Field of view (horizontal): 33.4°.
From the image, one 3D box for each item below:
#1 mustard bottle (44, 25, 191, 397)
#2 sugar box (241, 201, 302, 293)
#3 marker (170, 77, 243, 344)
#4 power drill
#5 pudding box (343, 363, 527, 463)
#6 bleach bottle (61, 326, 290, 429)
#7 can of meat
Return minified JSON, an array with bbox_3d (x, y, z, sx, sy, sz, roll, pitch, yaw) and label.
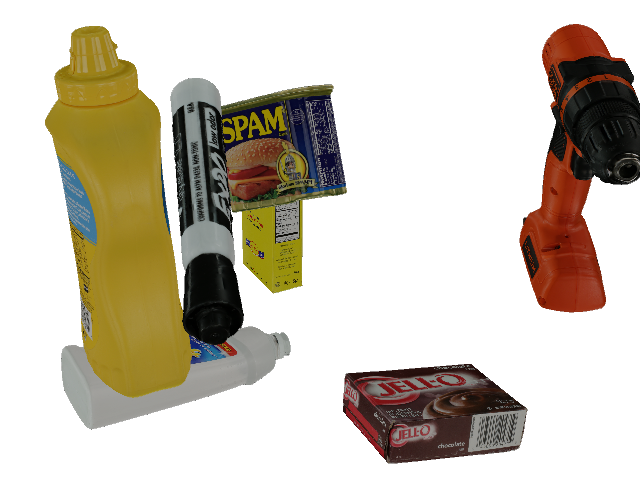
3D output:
[{"bbox_3d":[-0.110,-0.019,0.569,0.058,0.192,0.096,-13,28,-17],"label":"mustard bottle"},{"bbox_3d":[-0.057,-0.038,1.224,0.048,0.176,0.093,-14,27,-23],"label":"sugar box"},{"bbox_3d":[-0.040,-0.013,0.363,0.020,0.020,0.121,0,44,-11],"label":"marker"},{"bbox_3d":[0.191,-0.041,0.778,0.057,0.188,0.184,2,36,0],"label":"power drill"},{"bbox_3d":[0.084,0.128,0.805,0.113,0.039,0.090,0,17,-21],"label":"pudding box"},{"bbox_3d":[-0.154,0.138,1.198,0.250,0.068,0.103,-11,31,-28],"label":"bleach bottle"},{"bbox_3d":[-0.032,-0.070,0.830,0.102,0.084,0.057,-7,5,40],"label":"can of meat"}]
